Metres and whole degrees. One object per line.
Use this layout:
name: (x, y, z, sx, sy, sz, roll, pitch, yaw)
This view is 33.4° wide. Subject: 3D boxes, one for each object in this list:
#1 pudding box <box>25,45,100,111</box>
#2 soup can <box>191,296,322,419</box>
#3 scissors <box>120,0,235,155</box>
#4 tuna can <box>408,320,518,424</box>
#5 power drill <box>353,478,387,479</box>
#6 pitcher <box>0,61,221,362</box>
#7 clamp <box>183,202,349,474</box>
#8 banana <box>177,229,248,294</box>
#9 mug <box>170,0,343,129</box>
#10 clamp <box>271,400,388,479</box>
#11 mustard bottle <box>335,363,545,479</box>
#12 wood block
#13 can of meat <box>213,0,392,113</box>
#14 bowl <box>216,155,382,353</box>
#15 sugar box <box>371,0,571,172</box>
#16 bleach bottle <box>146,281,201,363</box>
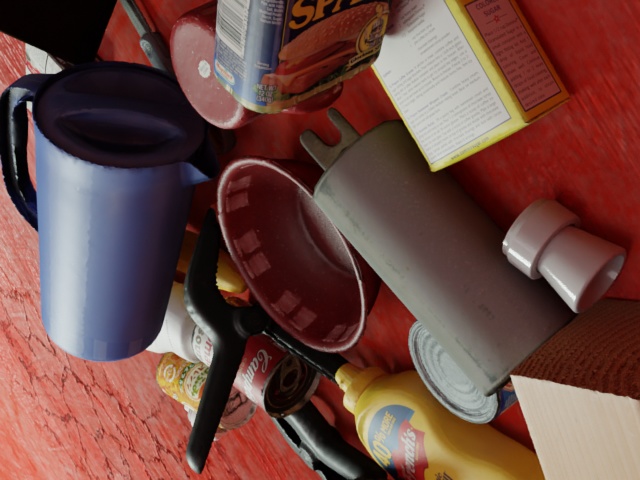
pudding box: (-0.238, -0.140, 1.005, 0.090, 0.039, 0.114, 46, 148, 18)
soup can: (-0.056, 0.100, 0.931, 0.102, 0.068, 0.068, 32, 140, 37)
scissors: (-0.138, -0.144, 0.884, 0.202, 0.016, 0.096, 52, 148, 10)
tuna can: (0.100, 0.081, 0.724, 0.086, 0.033, 0.086, 39, 147, 32)
power drill: (0.056, 0.273, 0.833, 0.188, 0.057, 0.185, 58, 153, 6)
pitcher: (-0.180, -0.019, 0.876, 0.243, 0.144, 0.149, 106, 147, -42)
clamp: (-0.043, 0.068, 0.861, 0.036, 0.164, 0.210, 128, 131, -74)
banana: (-0.148, 0.015, 0.988, 0.198, 0.037, 0.069, 0, 124, 38)
mug: (-0.037, -0.118, 0.703, 0.117, 0.081, 0.093, 41, 144, 27)
clamp: (0.006, 0.195, 0.951, 0.172, 0.039, 0.120, 41, 148, 41)
mustard bottle: (0.084, 0.152, 0.790, 0.192, 0.058, 0.096, 37, 139, 31)
wood block: (0.195, 0.146, 0.601, 0.091, 0.090, 0.206, 3, 119, 53)
can of meat: (-0.007, -0.124, 0.555, 0.057, 0.101, 0.084, 45, 147, 25)
bowl: (-0.005, 0.001, 0.786, 0.162, 0.055, 0.162, 34, 141, 33)
sugar box: (0.057, -0.132, 0.597, 0.093, 0.048, 0.176, -28, 90, 58)
bleach bottle: (-0.178, 0.072, 1.082, 0.251, 0.068, 0.102, 20, 135, 42)
